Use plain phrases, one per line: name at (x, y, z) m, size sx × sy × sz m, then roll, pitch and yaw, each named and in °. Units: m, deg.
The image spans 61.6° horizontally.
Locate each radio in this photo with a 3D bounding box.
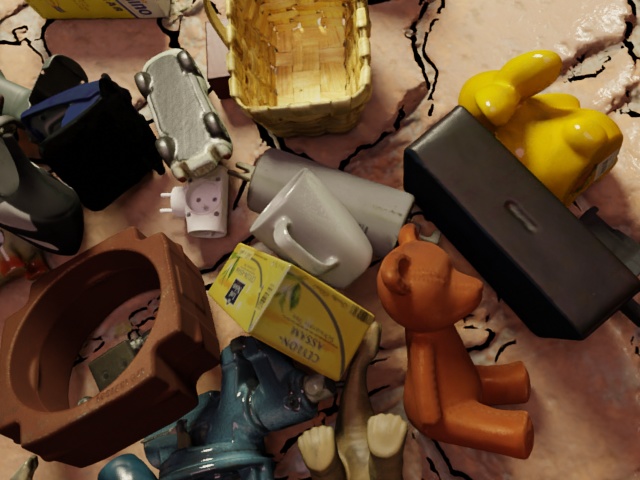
radio at (0.180, -0.010, 0.528) m, size 0.073 × 0.131 × 0.230 m, roll -39°, pitch 77°, yaw -2°

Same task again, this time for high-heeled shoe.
high-heeled shoe at (-0.362, -0.058, 0.565) m, size 0.249 × 0.145 × 0.086 m, roll 11°, pitch 44°, yaw 20°

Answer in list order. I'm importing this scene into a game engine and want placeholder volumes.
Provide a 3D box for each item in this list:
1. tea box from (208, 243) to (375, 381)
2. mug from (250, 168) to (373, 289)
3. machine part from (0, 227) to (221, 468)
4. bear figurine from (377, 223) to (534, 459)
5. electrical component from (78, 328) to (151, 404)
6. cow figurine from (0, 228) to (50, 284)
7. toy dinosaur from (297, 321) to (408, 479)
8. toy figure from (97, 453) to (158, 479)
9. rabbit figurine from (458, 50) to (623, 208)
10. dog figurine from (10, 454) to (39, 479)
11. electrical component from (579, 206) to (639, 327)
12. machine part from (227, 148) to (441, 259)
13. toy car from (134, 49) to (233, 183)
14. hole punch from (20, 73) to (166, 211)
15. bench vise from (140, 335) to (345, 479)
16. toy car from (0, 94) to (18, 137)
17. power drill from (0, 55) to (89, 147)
tea box at (-0.036, 0.061, 0.510) m, size 0.098 × 0.170 × 0.068 m, roll 34°, pitch 82°, yaw -20°
mug at (-0.001, -0.002, 0.502) m, size 0.107 × 0.110 × 0.081 m, roll 39°, pitch 106°, yaw -13°
machine part at (-0.209, 0.101, 0.537) m, size 0.201 × 0.087 × 0.201 m, roll -28°, pitch 48°, yaw 2°
bear figurine at (0.126, 0.086, 0.500) m, size 0.132 × 0.120 × 0.195 m, roll -2°, pitch 107°, yaw 20°
electrical component at (-0.214, 0.151, 0.587) m, size 0.102 × 0.045 × 0.078 m, roll -27°, pitch 78°, yaw 1°
cow figurine at (-0.371, -0.010, 0.622) m, size 0.195 × 0.085 × 0.127 m, roll -27°, pitch 83°, yaw 2°
toy dinosaur at (0.051, 0.302, 0.441) m, size 0.105 × 0.198 × 0.471 m, roll -4°, pitch 68°, yaw 15°
toy figure at (-0.167, 0.286, 0.537) m, size 0.058 × 0.064 × 0.155 m, roll -48°, pitch 63°, yaw 1°
rabbit figurine at (0.204, -0.115, 0.552) m, size 0.122 × 0.162 × 0.173 m, roll -44°, pitch 59°, yaw 9°
dog figurine at (-0.279, 0.341, 0.538) m, size 0.190 × 0.121 × 0.172 m, roll 44°, pitch 120°, yaw -4°
electrical component at (0.292, 0.028, 0.536) m, size 0.048 × 0.074 × 0.119 m, roll -45°, pitch 73°, yaw -2°
machine part at (0.012, -0.039, 0.582) m, size 0.243 × 0.079 × 0.079 m, roll 21°, pitch 82°, yaw 10°
toy car at (-0.156, -0.146, 0.616) m, size 0.073 × 0.056 × 0.202 m, roll -27°, pitch 59°, yaw 1°
hole punch at (-0.255, -0.114, 0.608) m, size 0.116 × 0.142 × 0.092 m, roll -41°, pitch 50°, yaw -17°
bench vise at (-0.067, 0.222, 0.507) m, size 0.224 × 0.128 × 0.241 m, roll -20°, pitch 59°, yaw 10°
toy car at (-0.423, -0.096, 0.615) m, size 0.089 × 0.053 × 0.202 m, roll 40°, pitch 115°, yaw -7°
power drill at (-0.403, -0.211, 0.667) m, size 0.207 × 0.086 × 0.232 m, roll 17°, pitch 83°, yaw 6°
